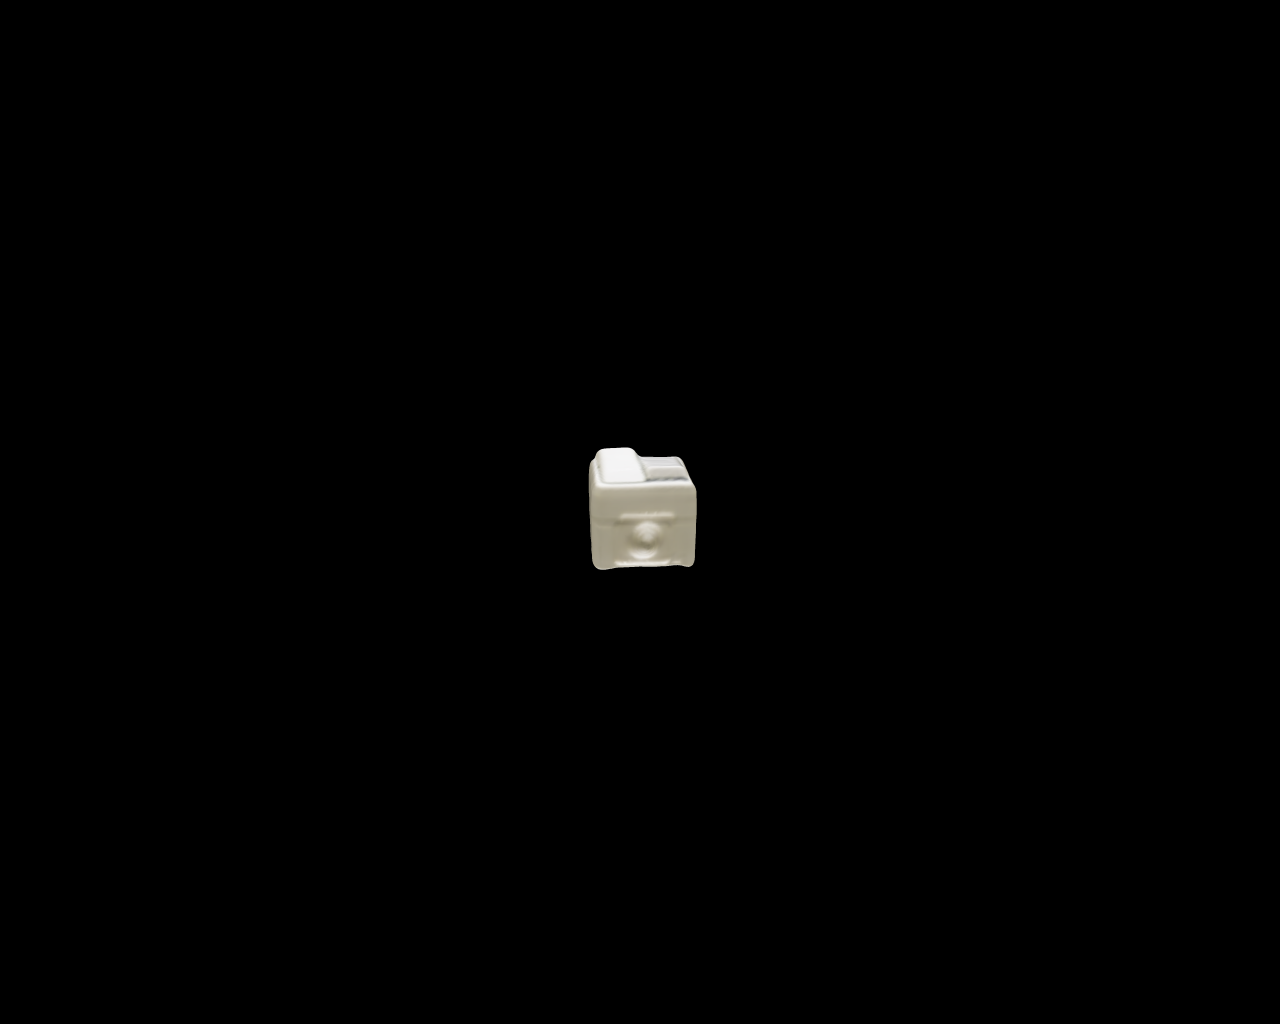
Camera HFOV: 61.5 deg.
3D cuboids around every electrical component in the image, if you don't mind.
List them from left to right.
[{"bbox_3d":[0.001,-0.003,0.650,0.062,0.061,0.096,-1,16,-3],"label":"electrical component"}]
